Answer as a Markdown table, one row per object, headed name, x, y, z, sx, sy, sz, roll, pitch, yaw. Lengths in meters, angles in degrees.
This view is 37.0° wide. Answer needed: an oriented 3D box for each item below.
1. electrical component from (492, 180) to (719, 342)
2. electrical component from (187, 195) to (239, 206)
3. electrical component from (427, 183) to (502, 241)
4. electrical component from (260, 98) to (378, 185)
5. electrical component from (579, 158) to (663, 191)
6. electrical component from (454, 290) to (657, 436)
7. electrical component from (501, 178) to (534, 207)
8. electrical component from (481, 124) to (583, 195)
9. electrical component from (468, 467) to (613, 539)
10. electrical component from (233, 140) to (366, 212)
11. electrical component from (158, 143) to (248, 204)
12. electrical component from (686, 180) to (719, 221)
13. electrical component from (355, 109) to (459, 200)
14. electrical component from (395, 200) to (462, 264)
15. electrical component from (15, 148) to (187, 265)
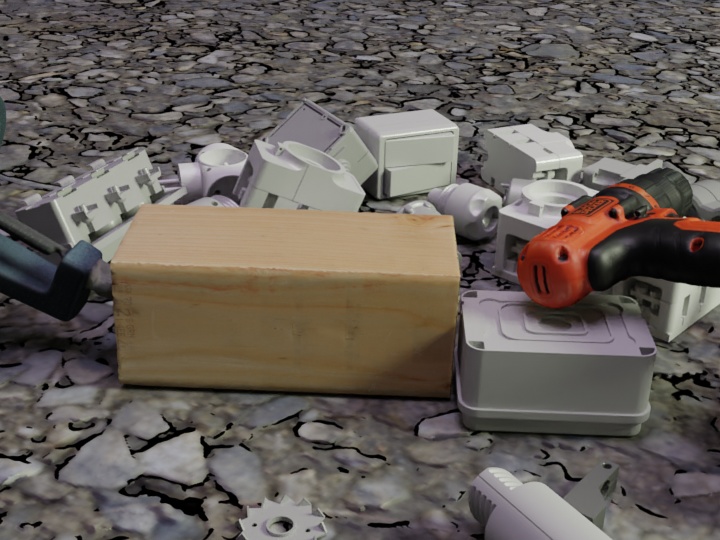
| name | x | y | z | sx | sy | sz | roll | pitch | yaw |
| --- | --- | --- | --- | --- | --- | --- | --- | --- | --- |
| electrical component | 0.186 | -0.015 | 0.796 | 0.150 | 0.061 | 0.089 | 23 | 33 | 36 |
| electrical component | -0.121 | -0.033 | 0.836 | 0.043 | 0.043 | 0.081 | 19 | 31 | 31 |
| electrical component | 0.083 | -0.051 | 0.883 | 0.062 | 0.043 | 0.043 | 24 | 34 | 39 |
| electrical component | -0.031 | -0.095 | 0.931 | 0.062 | 0.061 | 0.096 | -45 | 43 | -6 |
| electrical component | 0.226 | -0.068 | 0.927 | 0.064 | 0.042 | 0.081 | 20 | 31 | 35 |
| electrical component | 0.116 | 0.056 | 0.654 | 0.113 | 0.057 | 0.078 | 2 | 26 | 1 |
| electrical component | 0.155 | -0.053 | 0.894 | 0.078 | 0.040 | 0.040 | 8 | 27 | 12 |
| electrical component | 0.156 | -0.093 | 0.964 | 0.056 | 0.050 | 0.089 | -10 | 29 | -22 |
| electrical component | 0.084 | 0.127 | 0.525 | 0.043 | 0.043 | 0.081 | -14 | 30 | -29 |
| electrical component | -0.047 | -0.065 | 0.856 | 0.089 | 0.055 | 0.050 | 18 | 20 | -22 |
| electrical component | -0.134 | -0.074 | 0.918 | 0.079 | 0.044 | 0.077 | -6 | 28 | -13 |
| electrical component | 0.311 | -0.031 | 0.845 | 0.074 | 0.052 | 0.138 | -16 | 31 | -31 |
| electrical component | 0.049 | -0.104 | 0.967 | 0.096 | 0.061 | 0.061 | -10 | 29 | -22 |
| electrical component | 0.053 | -0.021 | 0.822 | 0.048 | 0.048 | 0.062 | -14 | 38 | -29 |
| electrical component | -0.200 | -0.044 | 0.819 | 0.079 | 0.063 | 0.121 | -11 | 19 | 30 |
